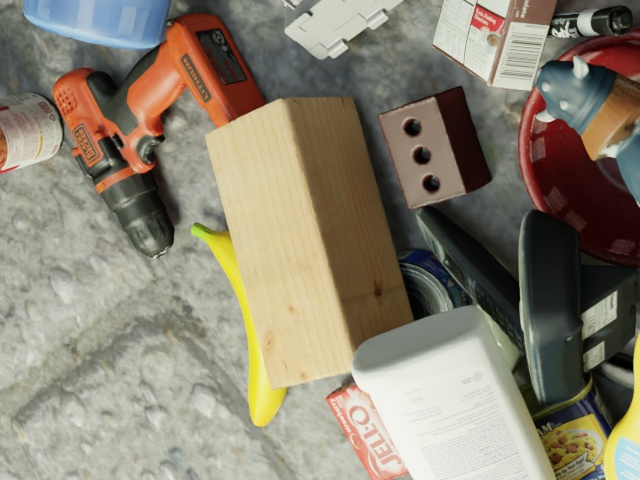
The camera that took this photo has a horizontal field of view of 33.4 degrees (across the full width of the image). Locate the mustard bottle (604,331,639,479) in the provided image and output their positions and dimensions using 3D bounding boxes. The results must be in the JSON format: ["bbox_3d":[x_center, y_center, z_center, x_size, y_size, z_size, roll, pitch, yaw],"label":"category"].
[{"bbox_3d":[0.248,0.145,0.733,0.096,0.058,0.192,21,113,26],"label":"mustard bottle"}]

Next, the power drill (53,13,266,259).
[{"bbox_3d":[-0.135,-0.094,0.921,0.188,0.057,0.184,-28,91,34],"label":"power drill"}]

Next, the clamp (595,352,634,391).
[{"bbox_3d":[0.313,0.112,0.739,0.210,0.036,0.165,48,125,12],"label":"clamp"}]

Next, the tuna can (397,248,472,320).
[{"bbox_3d":[0.076,0.052,0.861,0.086,0.033,0.086,11,112,28],"label":"tuna can"}]

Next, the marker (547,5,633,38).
[{"bbox_3d":[0.167,-0.142,0.702,0.121,0.020,0.020,-152,49,-70],"label":"marker"}]

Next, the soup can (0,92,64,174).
[{"bbox_3d":[-0.296,-0.096,0.988,0.069,0.102,0.068,10,112,27],"label":"soup can"}]

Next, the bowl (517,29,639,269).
[{"bbox_3d":[0.219,-0.065,0.722,0.162,0.055,0.162,10,112,27],"label":"bowl"}]

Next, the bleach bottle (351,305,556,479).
[{"bbox_3d":[0.115,0.176,0.761,0.103,0.068,0.251,-21,105,11],"label":"bleach bottle"}]

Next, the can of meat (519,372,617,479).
[{"bbox_3d":[0.177,0.154,0.807,0.102,0.057,0.084,-28,100,16],"label":"can of meat"}]

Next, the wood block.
[{"bbox_3d":[-0.005,0.001,0.827,0.090,0.090,0.206,-19,83,40],"label":"wood block"}]

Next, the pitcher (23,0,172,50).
[{"bbox_3d":[-0.147,-0.269,0.788,0.145,0.149,0.243,22,106,28],"label":"pitcher"}]

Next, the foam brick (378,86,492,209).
[{"bbox_3d":[0.086,-0.069,0.802,0.053,0.051,0.078,-15,99,34],"label":"foam brick"}]

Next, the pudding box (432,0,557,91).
[{"bbox_3d":[0.122,-0.170,0.728,0.090,0.039,0.113,-127,45,-55],"label":"pudding box"}]

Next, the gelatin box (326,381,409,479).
[{"bbox_3d":[0.057,0.157,0.910,0.073,0.030,0.089,-28,91,35],"label":"gelatin box"}]

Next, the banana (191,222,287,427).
[{"bbox_3d":[-0.058,0.074,0.949,0.070,0.037,0.198,-5,104,50],"label":"banana"}]
